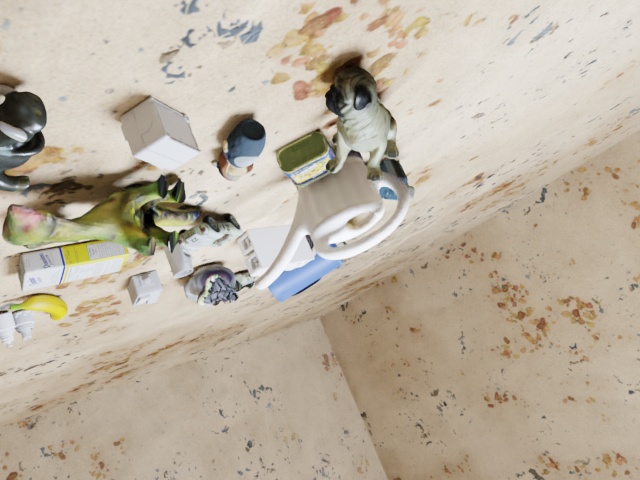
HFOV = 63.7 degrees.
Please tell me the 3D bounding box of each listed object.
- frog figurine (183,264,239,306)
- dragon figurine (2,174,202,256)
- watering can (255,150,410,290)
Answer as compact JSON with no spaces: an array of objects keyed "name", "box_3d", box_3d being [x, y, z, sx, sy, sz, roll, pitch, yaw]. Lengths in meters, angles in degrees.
[{"name":"frog figurine","box_3d":[-0.312,0.117,1.424,0.139,0.121,0.160,-25,-156,-29]},{"name":"dragon figurine","box_3d":[-0.344,-0.029,0.822,0.243,0.122,0.410,-6,180,0]},{"name":"watering can","box_3d":[0.003,-0.051,1.022,0.346,0.229,0.102,-25,146,10]}]
